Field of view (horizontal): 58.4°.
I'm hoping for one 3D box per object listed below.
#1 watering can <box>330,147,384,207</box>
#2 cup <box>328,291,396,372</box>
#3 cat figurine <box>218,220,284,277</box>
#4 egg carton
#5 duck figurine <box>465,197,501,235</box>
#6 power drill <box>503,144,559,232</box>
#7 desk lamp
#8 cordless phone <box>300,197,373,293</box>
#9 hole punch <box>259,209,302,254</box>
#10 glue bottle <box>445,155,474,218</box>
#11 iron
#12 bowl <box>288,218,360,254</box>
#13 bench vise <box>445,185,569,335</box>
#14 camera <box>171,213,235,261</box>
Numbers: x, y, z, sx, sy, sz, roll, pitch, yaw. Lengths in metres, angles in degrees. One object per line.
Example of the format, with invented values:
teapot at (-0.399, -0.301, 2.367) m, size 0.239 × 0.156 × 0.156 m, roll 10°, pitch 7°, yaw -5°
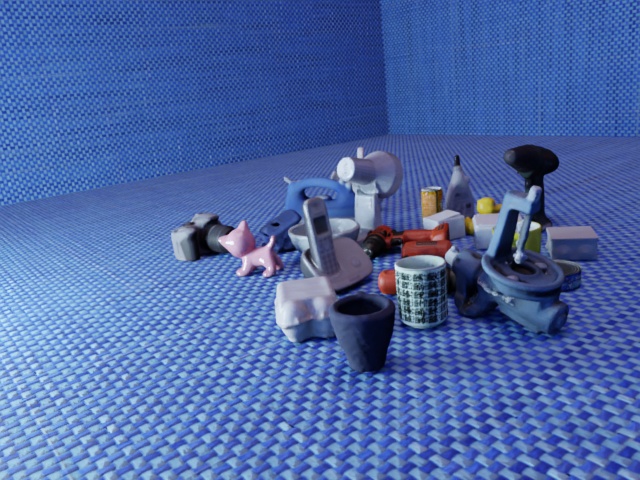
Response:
watering can at (0.119, -0.180, 1.719) m, size 0.173 × 0.194 × 0.100 m, roll -9°, pitch 16°, yaw -13°
cup at (0.061, 0.129, 0.805) m, size 0.091 × 0.095 × 0.117 m, roll -6°, pitch 15°, yaw 1°
cat figurine at (-0.151, 0.017, 1.248) m, size 0.127 × 0.118 × 0.067 m, roll -1°, pitch 16°, yaw 17°
egg carton at (-0.022, 0.111, 0.950) m, size 0.107 × 0.069 × 0.150 m, roll -7°, pitch 15°, yaw -6°
duck figurine at (0.397, -0.060, 1.383) m, size 0.104 × 0.086 × 0.077 m, roll -7°, pitch 15°, yaw -4°
power drill at (0.498, -0.126, 1.354) m, size 0.075 × 0.208 × 0.230 m, roll 8°, pitch 21°, yaw 41°
desk lamp at (0.115, -0.111, 1.431) m, size 0.117 × 0.214 × 0.204 m, roll 8°, pitch 20°, yaw 40°
cordless phone at (0.027, 0.002, 1.108) m, size 0.093 × 0.185 × 0.148 m, roll 8°, pitch 20°, yaw 40°
hole punch at (-0.097, -0.022, 1.422) m, size 0.101 × 0.091 × 0.108 m, roll -12°, pitch 16°, yaw -21°
glue bottle at (0.368, -0.140, 1.519) m, size 0.078 × 0.173 × 0.037 m, roll -9°, pitch 16°, yaw -10°
iron at (0.015, -0.117, 1.630) m, size 0.257 × 0.141 × 0.119 m, roll -2°, pitch 16°, yaw 13°
bowl at (0.012, 0.005, 1.313) m, size 0.167 × 0.075 × 0.167 m, roll -5°, pitch 15°, yaw 2°
bench vise at (0.271, 0.023, 0.873) m, size 0.206 × 0.220 × 0.122 m, roll 5°, pitch 19°, yaw 35°
camera at (-0.276, -0.011, 1.428) m, size 0.136 × 0.101 × 0.143 m, roll 7°, pitch 20°, yaw 39°
